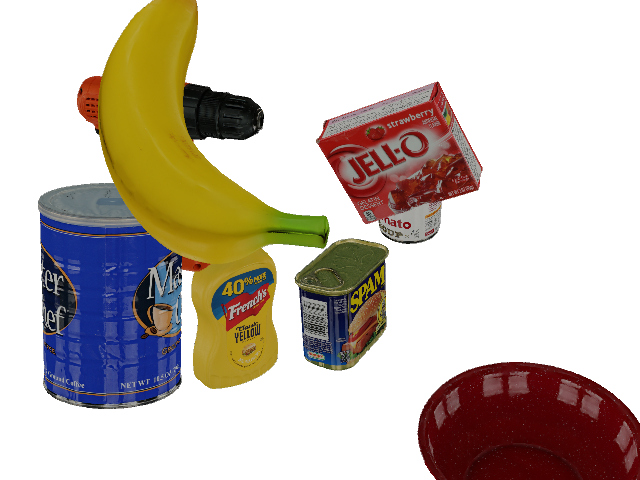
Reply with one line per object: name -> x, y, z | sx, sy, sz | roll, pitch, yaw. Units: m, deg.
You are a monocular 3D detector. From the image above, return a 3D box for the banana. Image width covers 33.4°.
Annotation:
banana -> -0.062, -0.049, 0.464 | 0.069, 0.037, 0.198 | -11, 45, -19

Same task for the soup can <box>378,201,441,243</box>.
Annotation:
soup can -> 0.094, -0.056, 1.125 | 0.068, 0.102, 0.068 | -2, 37, 1

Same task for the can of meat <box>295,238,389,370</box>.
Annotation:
can of meat -> 0.022, 0.058, 0.976 | 0.058, 0.084, 0.101 | 11, 29, 27

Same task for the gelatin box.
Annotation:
gelatin box -> 0.053, -0.056, 0.711 | 0.089, 0.073, 0.030 | -16, 31, 27

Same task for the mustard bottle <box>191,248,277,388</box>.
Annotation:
mustard bottle -> -0.091, 0.059, 1.135 | 0.096, 0.192, 0.058 | -17, 32, -32

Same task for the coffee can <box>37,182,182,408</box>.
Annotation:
coffee can -> -0.151, 0.037, 0.777 | 0.103, 0.140, 0.103 | 3, 16, -1

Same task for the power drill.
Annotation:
power drill -> -0.140, -0.065, 1.032 | 0.185, 0.188, 0.057 | 10, 30, 17

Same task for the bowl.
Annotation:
bowl -> 0.150, 0.160, 0.769 | 0.162, 0.055, 0.162 | -1, 35, 0
